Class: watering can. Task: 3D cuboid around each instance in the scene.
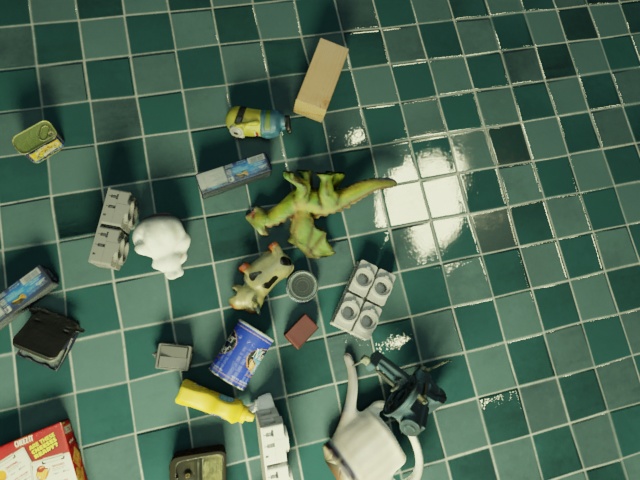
[{"bbox_3d":[0.101,0.479,1.287,0.226,0.102,0.351,-33,73,-17],"label":"watering can"}]

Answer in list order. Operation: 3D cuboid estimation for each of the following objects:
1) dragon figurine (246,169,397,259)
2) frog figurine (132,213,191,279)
[{"bbox_3d":[0.004,-0.071,1.409,0.410,0.122,0.242,5,94,-6],"label":"dragon figurine"},{"bbox_3d":[-0.396,0.018,1.298,0.138,0.120,0.162,-3,66,-29],"label":"frog figurine"}]
